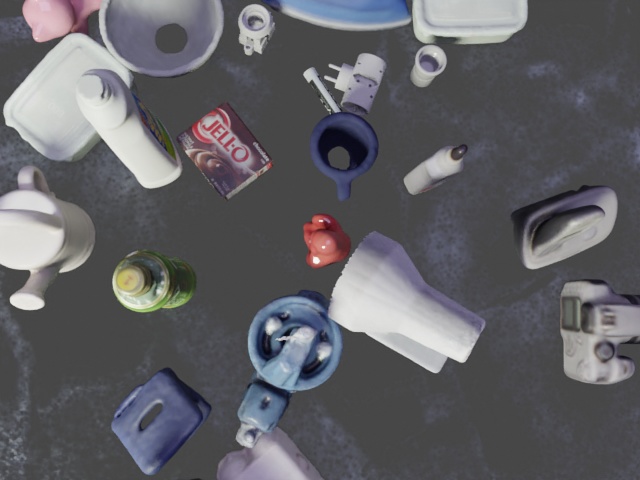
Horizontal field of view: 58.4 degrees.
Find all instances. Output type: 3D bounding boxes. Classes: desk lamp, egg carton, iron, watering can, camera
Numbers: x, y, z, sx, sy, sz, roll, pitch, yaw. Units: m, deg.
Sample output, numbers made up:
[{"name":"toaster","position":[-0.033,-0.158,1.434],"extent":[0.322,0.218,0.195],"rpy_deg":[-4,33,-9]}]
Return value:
[{"name":"desk lamp","position":[0.110,0.086,0.724],"extent":[0.203,0.213,0.118],"rpy_deg":[30,84,0]},{"name":"egg carton","position":[-0.059,0.327,0.766],"extent":[0.107,0.069,0.150],"rpy_deg":[-42,89,-6]},{"name":"iron","position":[0.019,-0.379,0.793],"extent":[0.258,0.141,0.119],"rpy_deg":[18,84,-2]},{"name":"watering can","position":[-0.359,-0.005,0.714],"extent":[0.101,0.194,0.173],"rpy_deg":[-27,87,-5]},{"name":"camera","position":[0.419,0.127,0.795],"extent":[0.137,0.100,0.143],"rpy_deg":[1,85,-3]}]

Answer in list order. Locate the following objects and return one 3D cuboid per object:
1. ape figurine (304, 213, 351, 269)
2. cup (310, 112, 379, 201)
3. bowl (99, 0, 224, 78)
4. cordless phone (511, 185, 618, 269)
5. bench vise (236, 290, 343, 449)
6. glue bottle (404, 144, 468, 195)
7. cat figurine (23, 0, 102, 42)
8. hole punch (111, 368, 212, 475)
[{"name":"ape figurine","position":[0.007,0.003,0.786],"extent":[0.076,0.092,0.078],"rpy_deg":[28,84,0]},{"name":"cup","position":[0.030,-0.108,0.795],"extent":[0.091,0.095,0.118],"rpy_deg":[-1,85,-3]},{"name":"bowl","position":[-0.215,-0.299,0.806],"extent":[0.167,0.074,0.167],"rpy_deg":[0,85,-3]},{"name":"cordless phone","position":[0.348,-0.024,0.761],"extent":[0.147,0.185,0.094],"rpy_deg":[-24,87,-5]},{"name":"bench vise","position":[-0.035,0.164,0.706],"extent":[0.121,0.219,0.207],"rpy_deg":[9,85,-2]},{"name":"glue bottle","position":[0.164,-0.100,0.763],"extent":[0.078,0.173,0.037],"rpy_deg":[-28,87,-5]},{"name":"cat figurine","position":[-0.347,-0.320,0.779],"extent":[0.067,0.117,0.128],"rpy_deg":[40,84,1]},{"name":"hole punch","position":[-0.214,0.236,0.754],"extent":[0.101,0.091,0.109],"rpy_deg":[42,84,1]}]
